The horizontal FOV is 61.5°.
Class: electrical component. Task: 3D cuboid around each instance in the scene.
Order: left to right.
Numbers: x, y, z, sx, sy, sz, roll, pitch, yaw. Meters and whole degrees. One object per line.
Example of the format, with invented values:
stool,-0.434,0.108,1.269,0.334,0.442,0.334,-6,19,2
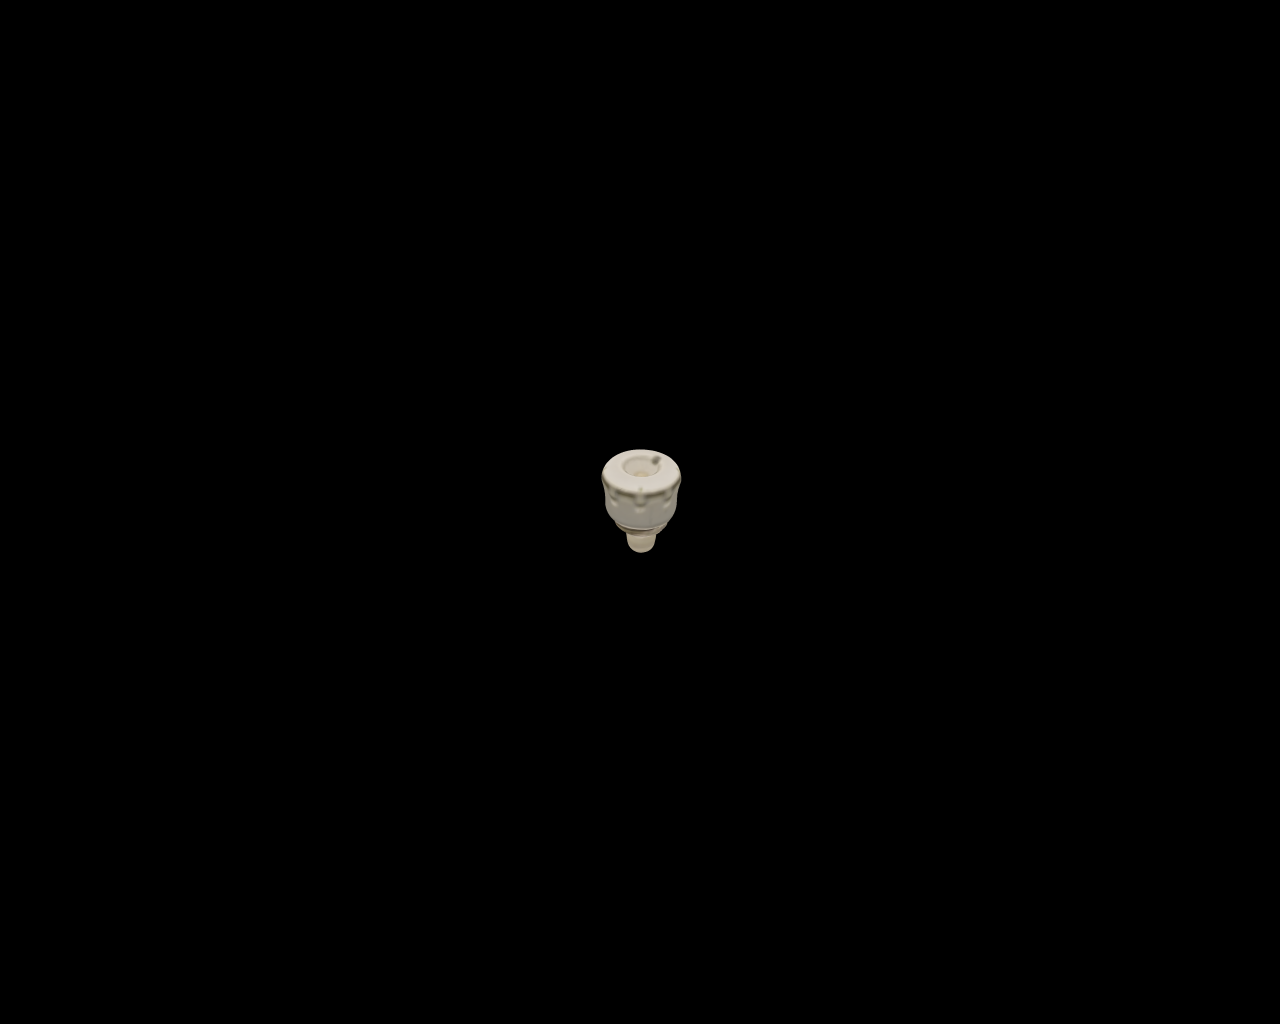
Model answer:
electrical component,0.001,-0.003,0.650,0.048,0.062,0.048,0,35,0
